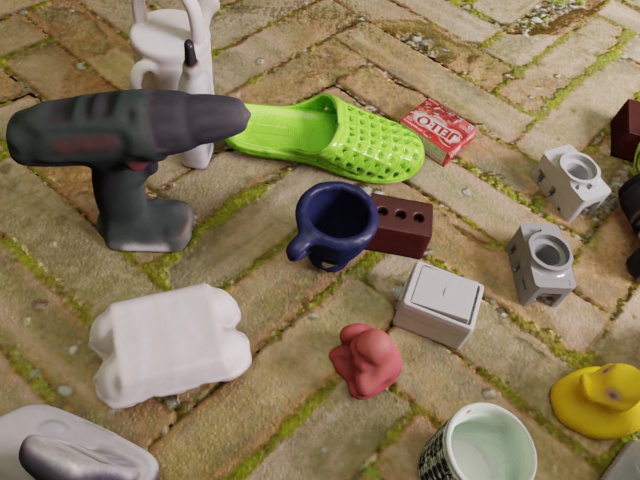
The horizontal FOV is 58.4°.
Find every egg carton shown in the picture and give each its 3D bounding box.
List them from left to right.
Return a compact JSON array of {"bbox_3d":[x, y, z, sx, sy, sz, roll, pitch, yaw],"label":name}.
[{"bbox_3d":[-0.149,0.104,0.571,0.150,0.069,0.107,-13,59,-16],"label":"egg carton"}]

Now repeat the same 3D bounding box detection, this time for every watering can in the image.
[{"bbox_3d":[-0.188,-0.257,0.734,0.101,0.194,0.173,6,55,-4],"label":"watering can"}]

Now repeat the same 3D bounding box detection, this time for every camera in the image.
[{"bbox_3d":[0.456,-0.027,0.723,0.143,0.101,0.136,-6,57,-11],"label":"camera"}]

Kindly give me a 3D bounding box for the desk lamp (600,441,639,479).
[{"bbox_3d":[0.354,0.198,0.489,0.204,0.213,0.117,-36,67,-27],"label":"desk lamp"}]

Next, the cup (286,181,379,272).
[{"bbox_3d":[0.006,0.002,0.645,0.091,0.095,0.118,40,60,19],"label":"cup"}]

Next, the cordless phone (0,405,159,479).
[{"bbox_3d":[-0.212,0.168,0.448,0.147,0.185,0.094,20,56,6],"label":"cordless phone"}]

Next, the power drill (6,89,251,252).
[{"bbox_3d":[-0.188,-0.074,0.601,0.230,0.208,0.075,1,56,-7],"label":"power drill"}]

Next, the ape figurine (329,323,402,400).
[{"bbox_3d":[0.049,0.116,0.576,0.076,0.092,0.078,11,55,0],"label":"ape figurine"}]

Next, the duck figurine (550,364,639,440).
[{"bbox_3d":[0.302,0.157,0.587,0.104,0.086,0.077,4,56,-5],"label":"duck figurine"}]

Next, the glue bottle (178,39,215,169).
[{"bbox_3d":[-0.151,-0.168,0.692,0.037,0.173,0.078,10,55,-1],"label":"glue bottle"}]
